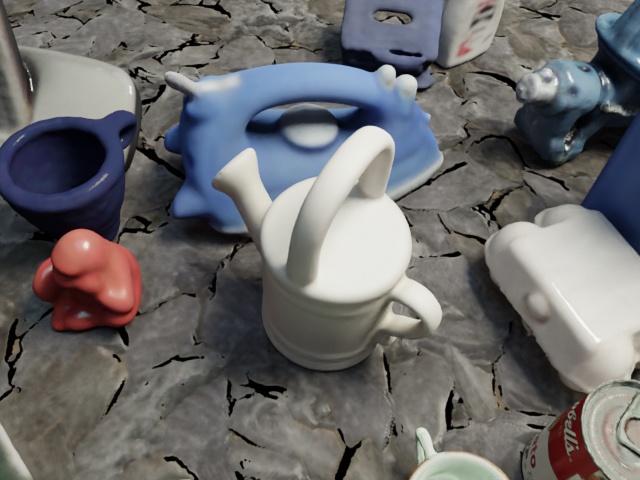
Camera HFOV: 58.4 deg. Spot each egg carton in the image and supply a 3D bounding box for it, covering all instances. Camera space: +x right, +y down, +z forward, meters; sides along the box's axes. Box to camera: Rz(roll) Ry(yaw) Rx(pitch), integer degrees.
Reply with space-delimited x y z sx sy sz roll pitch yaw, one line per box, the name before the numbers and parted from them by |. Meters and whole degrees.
egg carton | 0.201 0.042 0.449 0.107 0.069 0.150 -20 60 -17

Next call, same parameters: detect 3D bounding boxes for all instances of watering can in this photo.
watering can | 0.002 0.003 0.383 0.172 0.194 0.101 14 56 5

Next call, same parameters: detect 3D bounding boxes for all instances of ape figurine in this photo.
ape figurine | -0.168 0.025 0.415 0.077 0.092 0.076 32 59 16

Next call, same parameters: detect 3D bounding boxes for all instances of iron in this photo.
iron | -0.003 -0.095 0.481 0.258 0.141 0.118 -10 57 -11

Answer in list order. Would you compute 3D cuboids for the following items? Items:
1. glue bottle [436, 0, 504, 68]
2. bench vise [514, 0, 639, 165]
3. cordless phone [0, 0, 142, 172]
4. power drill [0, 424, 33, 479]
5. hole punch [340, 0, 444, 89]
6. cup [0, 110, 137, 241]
glue bottle | 0.166 -0.264 0.591 0.078 0.173 0.037 -33 64 -23
bench vise | 0.285 -0.166 0.506 0.208 0.220 0.121 -34 64 -24
cordless phone | -0.229 -0.138 0.464 0.147 0.185 0.094 9 56 1
power drill | -0.229 0.100 0.288 0.076 0.208 0.229 -36 66 -25
hole punch | 0.077 -0.224 0.606 0.108 0.091 0.101 7 56 0
cup | -0.186 -0.044 0.458 0.091 0.095 0.118 30 59 15
